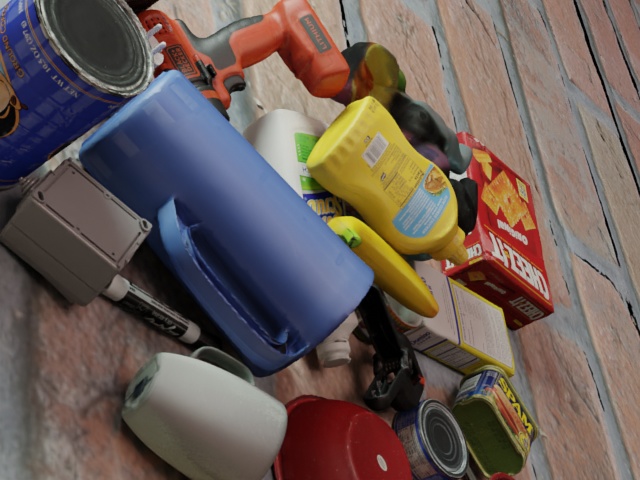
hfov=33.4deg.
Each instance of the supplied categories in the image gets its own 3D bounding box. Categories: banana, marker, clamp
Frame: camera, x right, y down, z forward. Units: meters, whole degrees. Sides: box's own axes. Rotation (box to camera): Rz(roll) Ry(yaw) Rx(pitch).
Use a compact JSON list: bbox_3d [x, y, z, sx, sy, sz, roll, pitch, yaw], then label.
[{"bbox_3d":[0.051,0.022,1.000,0.197,0.037,0.070,37,17,-53],"label":"banana"},{"bbox_3d":[-0.123,0.061,0.842,0.121,0.020,0.020,37,37,-35],"label":"marker"},{"bbox_3d":[0.068,0.126,1.013,0.171,0.039,0.120,53,35,-52],"label":"clamp"}]

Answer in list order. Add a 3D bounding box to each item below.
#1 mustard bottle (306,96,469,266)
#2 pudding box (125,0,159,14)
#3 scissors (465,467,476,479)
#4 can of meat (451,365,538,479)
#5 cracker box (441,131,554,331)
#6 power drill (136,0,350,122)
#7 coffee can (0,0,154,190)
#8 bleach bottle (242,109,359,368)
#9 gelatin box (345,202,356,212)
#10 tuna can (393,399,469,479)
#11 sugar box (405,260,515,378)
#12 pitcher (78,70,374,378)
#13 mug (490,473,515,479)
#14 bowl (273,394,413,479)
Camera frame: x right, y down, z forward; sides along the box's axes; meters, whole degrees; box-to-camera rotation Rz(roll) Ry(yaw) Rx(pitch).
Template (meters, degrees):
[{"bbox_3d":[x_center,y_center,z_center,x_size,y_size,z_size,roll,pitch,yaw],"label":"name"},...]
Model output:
[{"bbox_3d":[0.080,-0.043,1.044,0.191,0.058,0.096,44,63,-19],"label":"mustard bottle"},{"bbox_3d":[-0.176,-0.226,0.920,0.113,0.090,0.039,-22,90,-50],"label":"pudding box"},{"bbox_3d":[0.166,0.286,1.092,0.202,0.016,0.096,57,29,-5],"label":"scissors"},{"bbox_3d":[0.186,0.197,1.148,0.102,0.058,0.083,59,23,-3],"label":"can of meat"},{"bbox_3d":[0.221,-0.014,1.380,0.164,0.072,0.213,33,40,-38],"label":"cracker box"},{"bbox_3d":[-0.067,-0.149,0.997,0.187,0.057,0.184,-22,75,-33],"label":"power drill"},{"bbox_3d":[-0.201,-0.111,0.749,0.102,0.141,0.103,37,37,-35],"label":"coffee can"},{"bbox_3d":[-0.007,0.001,1.031,0.102,0.068,0.251,15,55,-50],"label":"bleach bottle"},{"bbox_3d":[0.014,-0.075,1.158,0.089,0.030,0.073,16,51,-54],"label":"gelatin box"},{"bbox_3d":[0.111,0.202,1.062,0.086,0.034,0.086,37,37,-35],"label":"tuna can"},{"bbox_3d":[0.149,0.094,1.204,0.176,0.048,0.093,28,43,-38],"label":"sugar box"},{"bbox_3d":[-0.080,-0.011,0.860,0.145,0.149,0.242,-46,102,-20],"label":"pitcher"},{"bbox_3d":[0.161,0.284,1.018,0.117,0.082,0.093,37,37,-34],"label":"mug"},{"bbox_3d":[0.032,0.201,0.921,0.162,0.055,0.162,37,37,-35],"label":"bowl"}]
